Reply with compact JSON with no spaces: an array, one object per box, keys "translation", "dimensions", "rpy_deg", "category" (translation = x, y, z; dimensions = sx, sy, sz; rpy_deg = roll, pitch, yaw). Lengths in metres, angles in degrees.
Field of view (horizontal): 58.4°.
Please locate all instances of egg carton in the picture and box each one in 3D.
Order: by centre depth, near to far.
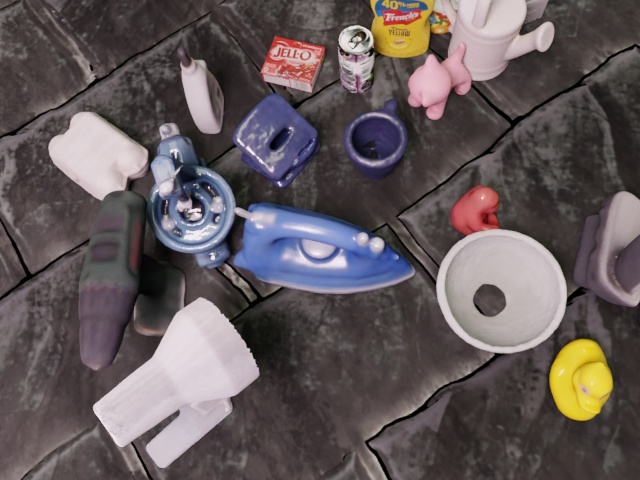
[{"translation":[-0.344,-0.130,0.890],"dimensions":[0.150,0.069,0.107],"rpy_deg":[34,77,14],"category":"egg carton"}]

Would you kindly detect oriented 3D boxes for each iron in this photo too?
[{"translation":[0.007,0.003,0.782],"dimensions":[0.258,0.141,0.119],"rpy_deg":[10,73,7],"category":"iron"}]

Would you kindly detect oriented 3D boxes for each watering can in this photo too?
[{"translation":[0.259,-0.331,0.846],"dimensions":[0.172,0.194,0.101],"rpy_deg":[14,73,9],"category":"watering can"}]

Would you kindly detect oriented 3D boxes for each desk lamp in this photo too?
[{"translation":[-0.168,0.181,0.697],"dimensions":[0.203,0.214,0.117],"rpy_deg":[-41,73,-9],"category":"desk lamp"}]

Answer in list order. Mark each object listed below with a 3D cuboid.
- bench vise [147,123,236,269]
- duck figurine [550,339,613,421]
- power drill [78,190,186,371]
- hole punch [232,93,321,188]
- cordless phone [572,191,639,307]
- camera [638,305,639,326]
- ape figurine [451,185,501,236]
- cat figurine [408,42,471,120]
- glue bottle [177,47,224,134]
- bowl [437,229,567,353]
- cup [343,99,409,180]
[{"translation":[-0.200,-0.075,0.782],"dimensions":[0.121,0.220,0.207],"rpy_deg":[-37,73,-8],"category":"bench vise"},{"translation":[0.342,0.175,0.729],"dimensions":[0.077,0.086,0.104],"rpy_deg":[12,73,8],"category":"duck figurine"},{"translation":[-0.242,0.062,0.745],"dimensions":[0.075,0.208,0.229],"rpy_deg":[-6,71,3],"category":"power drill"},{"translation":[-0.062,-0.151,0.865],"dimensions":[0.101,0.091,0.109],"rpy_deg":[36,78,15],"category":"hole punch"},{"translation":[0.404,-0.002,0.731],"dimensions":[0.094,0.185,0.148],"rpy_deg":[13,73,9],"category":"cordless phone"},{"translation":[0.496,0.085,0.739],"dimensions":[0.136,0.101,0.143],"rpy_deg":[4,72,6],"category":"camera"},{"translation":[0.226,-0.045,0.807],"dimensions":[0.076,0.092,0.078],"rpy_deg":[8,72,7],"category":"ape figurine"},{"translation":[0.178,-0.244,0.864],"dimensions":[0.067,0.118,0.128],"rpy_deg":[40,79,16],"category":"cat figurine"},{"translation":[-0.182,-0.232,0.857],"dimensions":[0.037,0.173,0.078],"rpy_deg":[1,72,5],"category":"glue bottle"},{"translation":[0.239,0.074,0.776],"dimensions":[0.167,0.075,0.167],"rpy_deg":[-1,71,4],"category":"bowl"},{"translation":[0.087,-0.142,0.849],"dimensions":[0.091,0.095,0.118],"rpy_deg":[20,74,11],"category":"cup"}]
